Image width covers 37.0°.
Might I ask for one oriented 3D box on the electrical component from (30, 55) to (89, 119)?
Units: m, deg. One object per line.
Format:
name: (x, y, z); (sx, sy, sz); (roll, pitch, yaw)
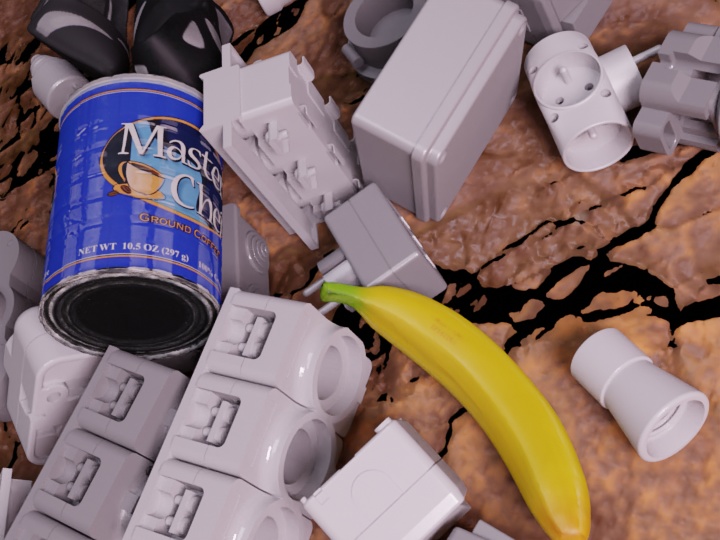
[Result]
electrical component: (-0.248, -0.153, 0.876); (0.040, 0.040, 0.078); (-45, 52, -2)

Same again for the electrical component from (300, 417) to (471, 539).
electrical component: (0.018, 0.119, 0.555); (0.062, 0.096, 0.061); (-43, 80, -1)

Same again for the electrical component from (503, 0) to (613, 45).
electrical component: (0.134, -0.194, 0.685); (0.061, 0.061, 0.096); (34, 82, 37)

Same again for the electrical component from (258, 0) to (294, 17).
electrical component: (-0.059, -0.221, 0.817); (0.046, 0.040, 0.040); (-27, 53, 4)

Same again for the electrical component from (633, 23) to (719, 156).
electrical component: (0.197, -0.098, 0.600); (0.057, 0.058, 0.078); (21, 74, 38)

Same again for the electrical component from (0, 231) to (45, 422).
electrical component: (-0.264, 0.031, 0.757); (0.052, 0.073, 0.138); (-18, 56, 17)

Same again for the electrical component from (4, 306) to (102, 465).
electrical component: (-0.191, 0.069, 0.686); (0.059, 0.054, 0.095); (52, 137, 38)

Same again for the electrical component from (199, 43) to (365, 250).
electrical component: (-0.043, -0.078, 0.674); (0.063, 0.121, 0.078); (-16, 57, 16)

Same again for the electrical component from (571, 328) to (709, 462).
electrical component: (0.139, 0.060, 0.550); (0.044, 0.044, 0.065); (-42, 47, 0)

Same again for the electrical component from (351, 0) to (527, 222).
electrical component: (0.048, -0.098, 0.641); (0.056, 0.108, 0.108); (29, 78, 12)

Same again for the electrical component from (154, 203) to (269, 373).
electrical component: (-0.106, 0.016, 0.699); (0.100, 0.048, 0.099); (-18, 56, 18)

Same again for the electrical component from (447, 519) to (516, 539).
electrical component: (0.084, 0.165, 0.505); (0.096, 0.061, 0.061); (16, 71, 34)

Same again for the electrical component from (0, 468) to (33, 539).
electrical component: (-0.241, 0.190, 0.653); (0.078, 0.063, 0.121); (130, 144, -50)

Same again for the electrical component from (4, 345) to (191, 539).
electrical component: (-0.133, 0.134, 0.619); (0.062, 0.089, 0.150); (15, 70, 33)

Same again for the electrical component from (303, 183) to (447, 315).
electrical component: (0.000, 0.000, 0.653); (0.077, 0.047, 0.065); (-35, 52, 6)

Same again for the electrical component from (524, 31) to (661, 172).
electrical component: (0.146, -0.109, 0.640); (0.079, 0.044, 0.077); (-25, 54, 14)

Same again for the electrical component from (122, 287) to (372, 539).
electrical component: (-0.054, 0.099, 0.598); (0.062, 0.089, 0.150); (9, 67, 31)
